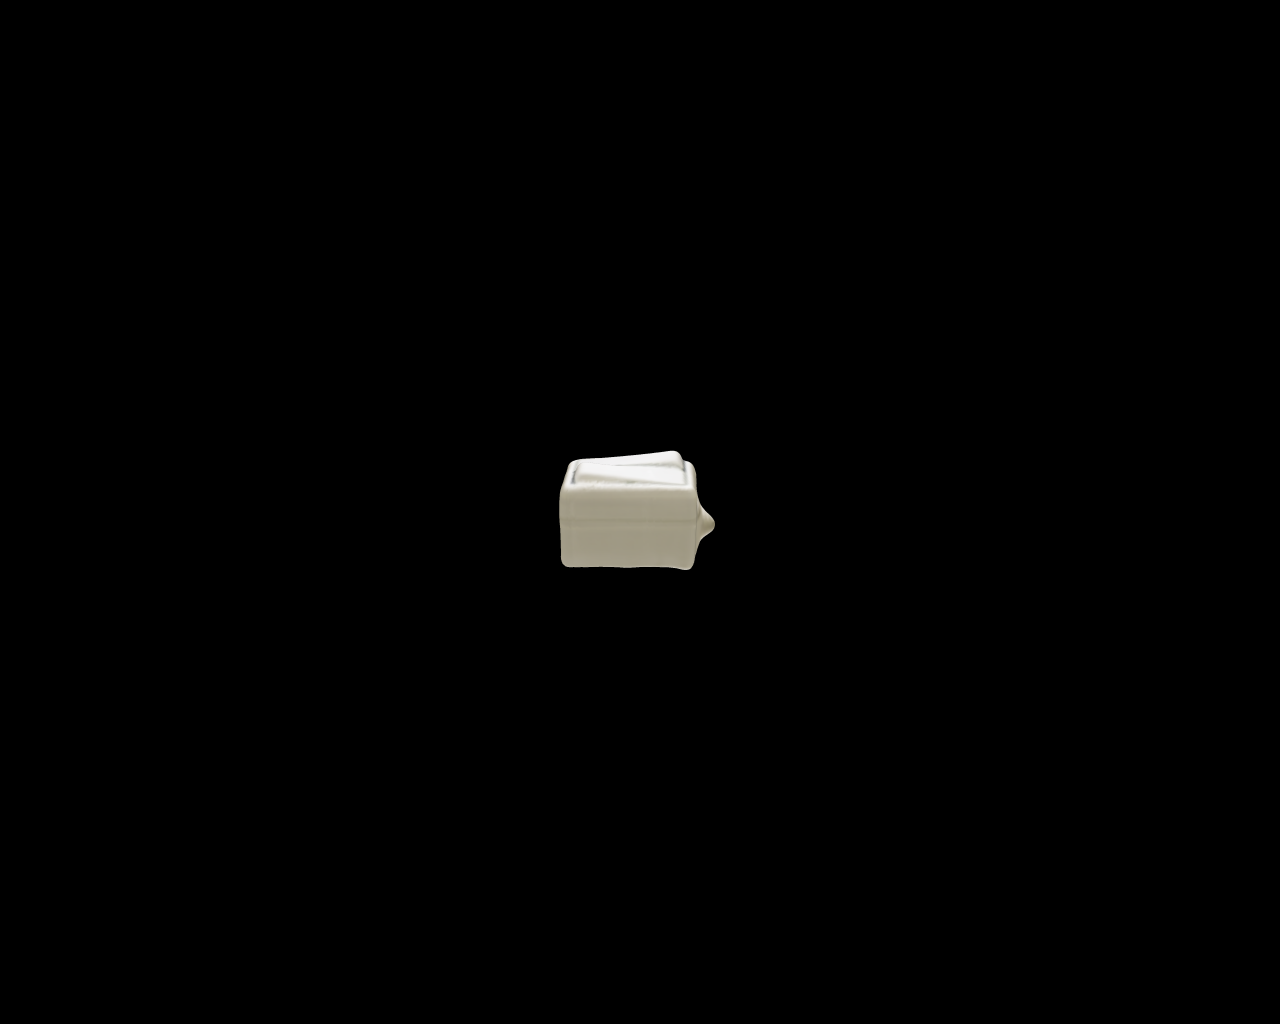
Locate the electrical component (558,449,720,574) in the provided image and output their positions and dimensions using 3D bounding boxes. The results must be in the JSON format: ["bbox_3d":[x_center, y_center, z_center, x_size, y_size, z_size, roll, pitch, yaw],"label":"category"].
[{"bbox_3d":[0.001,-0.003,0.650,0.096,0.061,0.062,1,20,2],"label":"electrical component"}]
